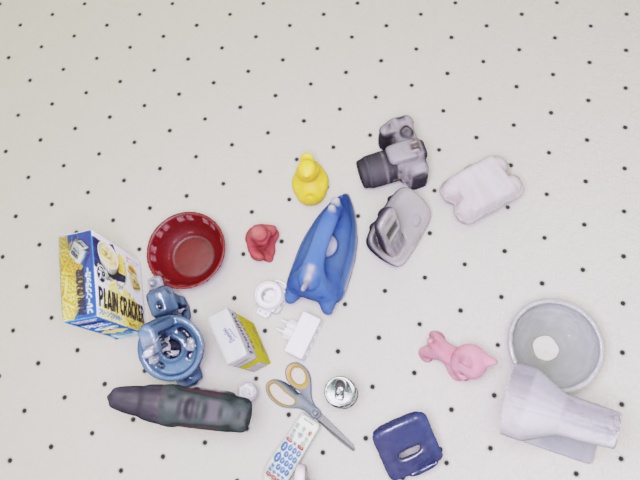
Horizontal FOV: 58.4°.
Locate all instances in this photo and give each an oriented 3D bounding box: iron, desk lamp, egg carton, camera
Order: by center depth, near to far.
[{"bbox_3d":[0.385,0.287,0.939,0.203,0.214,0.118,16,75,10],"label":"desk lamp"},{"bbox_3d":[0.010,0.004,1.100,0.118,0.141,0.258,15,75,10],"label":"iron"},{"bbox_3d":[0.320,-0.101,1.140,0.150,0.069,0.107,-30,73,-4],"label":"egg carton"},{"bbox_3d":[0.141,-0.170,1.162,0.137,0.101,0.143,-17,72,0],"label":"camera"}]

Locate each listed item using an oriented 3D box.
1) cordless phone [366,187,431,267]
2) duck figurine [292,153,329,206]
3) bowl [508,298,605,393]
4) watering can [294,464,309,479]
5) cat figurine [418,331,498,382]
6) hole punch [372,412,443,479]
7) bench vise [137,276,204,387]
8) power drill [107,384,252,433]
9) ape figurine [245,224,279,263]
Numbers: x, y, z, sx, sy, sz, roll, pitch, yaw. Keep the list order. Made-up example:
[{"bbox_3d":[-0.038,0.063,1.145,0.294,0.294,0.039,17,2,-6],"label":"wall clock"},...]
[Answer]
[{"bbox_3d":[0.148,-0.040,1.077,0.094,0.185,0.148,27,77,13],"label":"cordless phone"},{"bbox_3d":[-0.023,-0.128,1.173,0.077,0.086,0.104,-4,73,4],"label":"duck figurine"},{"bbox_3d":[0.418,0.194,1.037,0.167,0.075,0.167,-2,73,5],"label":"bowl"},{"bbox_3d":[-0.032,0.464,0.936,0.101,0.194,0.173,-22,72,-1],"label":"watering can"},{"bbox_3d":[0.246,0.209,1.027,0.127,0.118,0.067,28,78,13],"label":"cat figurine"},{"bbox_3d":[0.155,0.361,1.003,0.108,0.091,0.101,-25,72,-2],"label":"hole punch"},{"bbox_3d":[-0.295,0.165,1.039,0.121,0.220,0.207,-37,73,-6],"label":"bench vise"},{"bbox_3d":[-0.223,0.293,0.999,0.229,0.208,0.075,4,73,7],"label":"power drill"},{"bbox_3d":[-0.118,-0.003,1.140,0.078,0.092,0.076,-41,73,-7],"label":"ape figurine"}]
